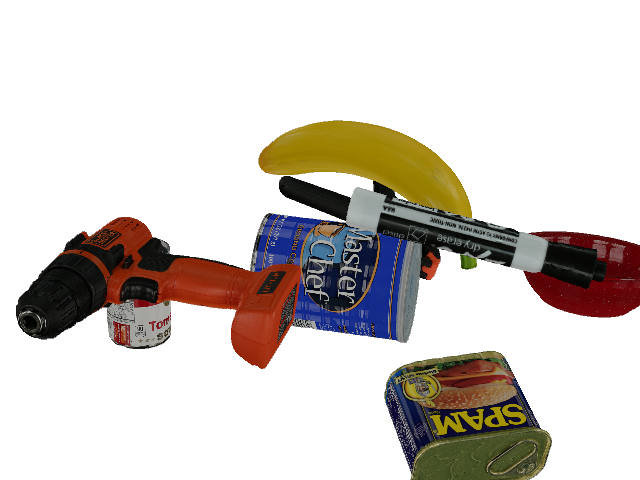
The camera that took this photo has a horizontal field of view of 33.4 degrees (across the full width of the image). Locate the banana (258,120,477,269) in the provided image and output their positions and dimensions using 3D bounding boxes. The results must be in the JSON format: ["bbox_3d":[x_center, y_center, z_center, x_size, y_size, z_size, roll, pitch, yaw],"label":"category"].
[{"bbox_3d":[0.033,-0.048,0.752,0.198,0.070,0.037,28,16,33],"label":"banana"}]

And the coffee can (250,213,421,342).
[{"bbox_3d":[0.016,0.033,0.973,0.140,0.103,0.102,7,1,11],"label":"coffee can"}]

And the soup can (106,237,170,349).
[{"bbox_3d":[-0.192,0.055,1.126,0.068,0.102,0.068,2,23,-1],"label":"soup can"}]

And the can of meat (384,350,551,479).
[{"bbox_3d":[0.104,0.131,0.779,0.102,0.057,0.084,-6,40,-12],"label":"can of meat"}]

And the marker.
[{"bbox_3d":[0.072,-0.001,0.495,0.121,0.020,0.020,15,2,7],"label":"marker"}]

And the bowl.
[{"bbox_3d":[0.276,0.038,1.099,0.162,0.055,0.162,5,17,-2],"label":"bowl"}]

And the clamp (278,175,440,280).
[{"bbox_3d":[0.059,-0.029,1.266,0.164,0.036,0.210,-16,51,-29],"label":"clamp"}]

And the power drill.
[{"bbox_3d":[-0.119,0.042,0.827,0.188,0.057,0.184,15,25,9],"label":"power drill"}]
